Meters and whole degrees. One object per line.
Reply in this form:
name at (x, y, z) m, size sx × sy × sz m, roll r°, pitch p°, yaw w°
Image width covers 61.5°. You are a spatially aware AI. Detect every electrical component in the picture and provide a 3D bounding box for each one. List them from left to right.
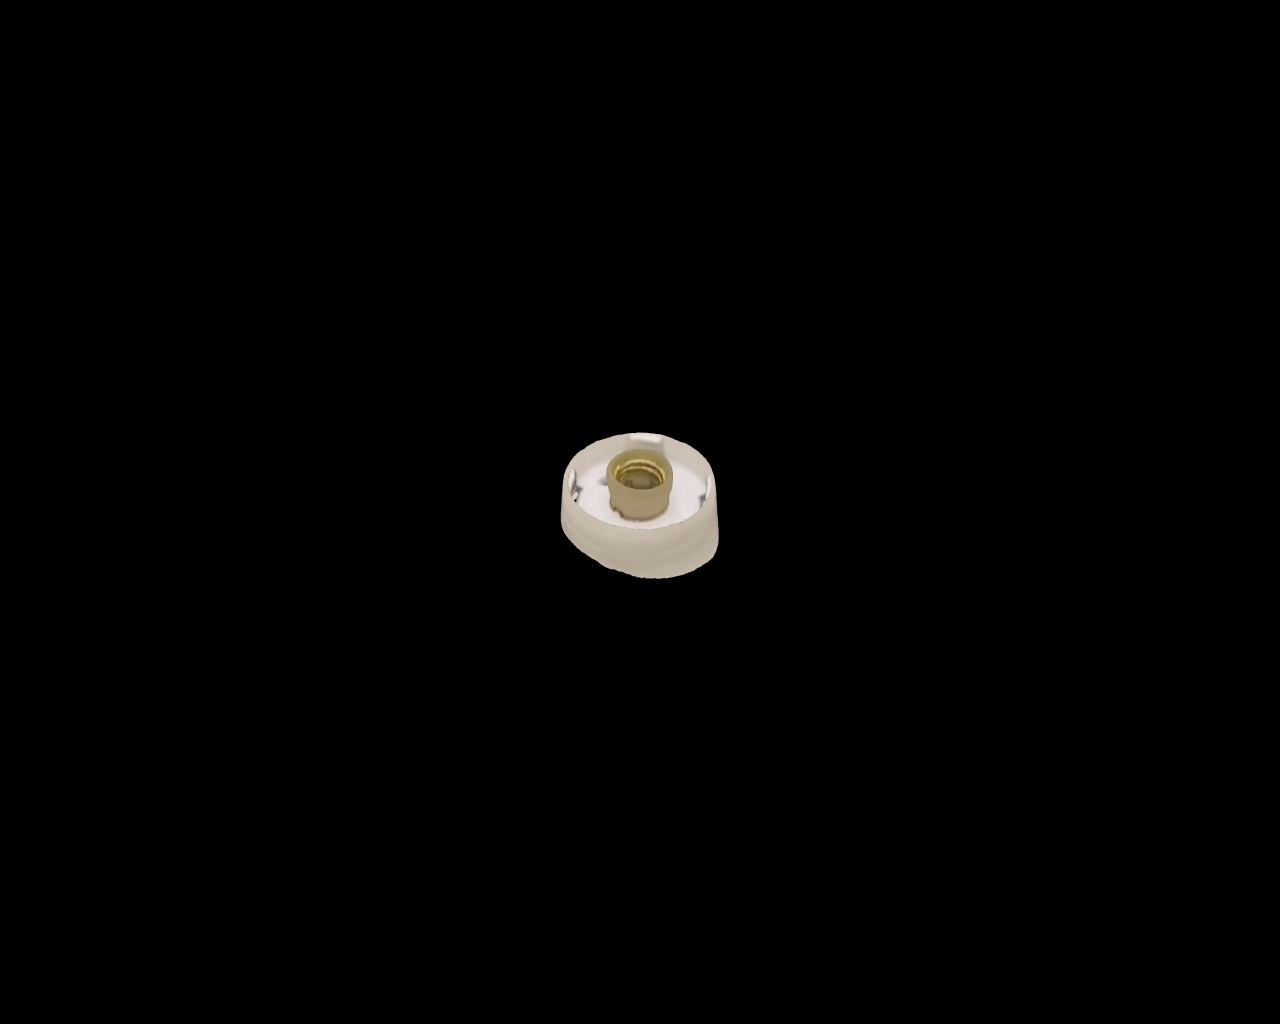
electrical component at (0.001, -0.003, 0.650) m, size 0.099 × 0.064 × 0.099 m, roll 0°, pitch 42°, yaw 0°
